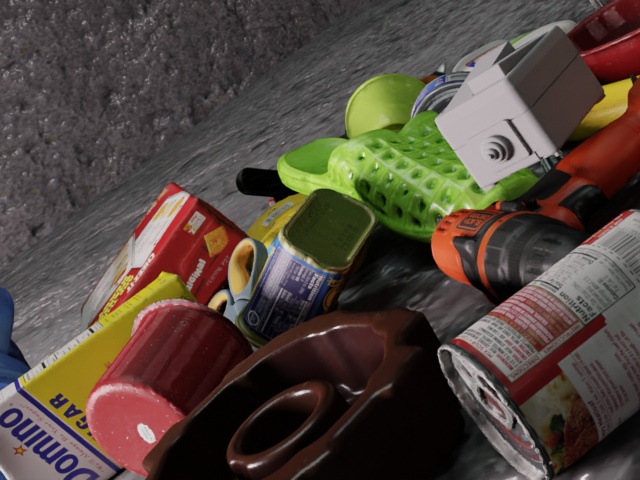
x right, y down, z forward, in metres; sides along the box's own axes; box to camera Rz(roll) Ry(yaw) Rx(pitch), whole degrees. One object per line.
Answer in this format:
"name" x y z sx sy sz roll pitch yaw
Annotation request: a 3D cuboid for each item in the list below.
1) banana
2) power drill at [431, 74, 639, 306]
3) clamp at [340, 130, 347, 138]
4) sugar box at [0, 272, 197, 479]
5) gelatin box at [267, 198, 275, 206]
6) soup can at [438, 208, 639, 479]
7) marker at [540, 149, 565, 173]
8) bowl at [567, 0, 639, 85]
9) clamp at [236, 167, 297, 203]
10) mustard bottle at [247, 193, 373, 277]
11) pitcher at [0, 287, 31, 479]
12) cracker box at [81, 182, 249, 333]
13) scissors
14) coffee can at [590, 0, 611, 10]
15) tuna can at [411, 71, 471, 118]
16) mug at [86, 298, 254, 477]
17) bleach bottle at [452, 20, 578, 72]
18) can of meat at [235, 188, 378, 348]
"banana" 0.207 -0.096 0.782 0.069 0.037 0.198 -20 7 -29
"power drill" 0.161 -0.031 0.596 0.187 0.057 0.184 -35 13 -8
"clamp" 0.055 -0.126 1.249 0.164 0.036 0.210 -40 15 -20
"sugar box" -0.150 0.110 0.759 0.176 0.093 0.048 -38 13 -16
"gelatin box" -0.007 -0.056 1.161 0.073 0.030 0.089 -40 14 -25
"soup can" 0.108 0.042 0.434 0.102 0.068 0.069 -35 13 -10
"marker" 0.165 -0.049 0.740 0.020 0.020 0.121 -31 13 13
"bowl" 0.266 -0.163 0.830 0.162 0.055 0.162 -32 13 8
"clamp" 0.000 -0.055 1.019 0.120 0.039 0.171 -5 -5 14
"mustard bottle" -0.005 0.001 0.881 0.096 0.058 0.192 -38 13 -10
"pitcher" -0.299 0.136 0.930 0.144 0.149 0.243 -32 14 -20
"cracker box" -0.148 0.036 0.988 0.164 0.072 0.214 -55 15 -2
"scissors" -0.061 0.072 0.813 0.096 0.016 0.202 -53 24 26
"coffee can" 0.322 -0.269 0.978 0.140 0.103 0.103 -40 14 -25
"tuna can" 0.116 -0.092 0.868 0.086 0.086 0.033 -29 15 19
"mug" -0.104 0.105 0.693 0.117 0.093 0.081 -44 9 37
"bleach bottle" 0.173 -0.156 1.023 0.102 0.068 0.251 -34 10 -4
"can of meat" -0.008 0.021 0.736 0.084 0.057 0.102 -64 -5 32
